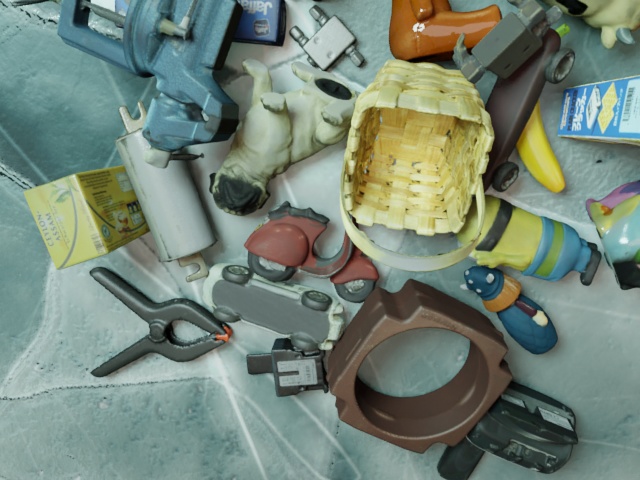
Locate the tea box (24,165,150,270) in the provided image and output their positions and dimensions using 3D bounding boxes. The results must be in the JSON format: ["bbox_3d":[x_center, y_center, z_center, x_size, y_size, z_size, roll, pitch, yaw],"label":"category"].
[{"bbox_3d":[-0.273,-0.035,0.666,0.068,0.169,0.098,-18,99,8],"label":"tea box"}]

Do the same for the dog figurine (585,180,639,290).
[{"bbox_3d":[0.434,-0.036,0.618,0.219,0.191,0.108,-25,93,24],"label":"dog figurine"}]

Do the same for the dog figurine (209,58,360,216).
[{"bbox_3d":[-0.043,-0.115,0.686,0.172,0.121,0.190,5,133,-20],"label":"dog figurine"}]

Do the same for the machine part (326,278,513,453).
[{"bbox_3d":[0.125,0.165,0.704,0.201,0.087,0.201,27,110,-12],"label":"machine part"}]

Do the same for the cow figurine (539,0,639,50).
[{"bbox_3d":[0.288,-0.283,0.590,0.195,0.127,0.085,9,126,-33],"label":"cow figurine"}]

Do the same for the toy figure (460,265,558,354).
[{"bbox_3d":[0.249,0.086,0.711,0.064,0.058,0.154,-38,100,30],"label":"toy figure"}]

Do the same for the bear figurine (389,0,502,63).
[{"bbox_3d":[0.125,-0.305,0.611,0.132,0.120,0.195,-6,96,2],"label":"bear figurine"}]

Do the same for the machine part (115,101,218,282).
[{"bbox_3d":[-0.199,-0.062,0.703,0.079,0.079,0.243,-19,99,8],"label":"machine part"}]

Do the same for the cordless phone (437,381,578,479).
[{"bbox_3d":[0.257,0.293,0.755,0.147,0.089,0.184,22,114,0],"label":"cordless phone"}]

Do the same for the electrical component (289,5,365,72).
[{"bbox_3d":[0.010,-0.245,0.677,0.063,0.021,0.094,-43,97,11],"label":"electrical component"}]

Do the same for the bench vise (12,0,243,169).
[{"bbox_3d":[-0.195,-0.204,0.592,0.241,0.129,0.223,24,116,4],"label":"bench vise"}]

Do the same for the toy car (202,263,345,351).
[{"bbox_3d":[-0.064,0.088,0.726,0.202,0.056,0.073,17,103,11],"label":"toy car"}]

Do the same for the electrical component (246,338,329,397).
[{"bbox_3d":[-0.047,0.177,0.758,0.119,0.048,0.074,-1,101,3],"label":"electrical component"}]

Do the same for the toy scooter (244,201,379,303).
[{"bbox_3d":[-0.001,-0.002,0.703,0.184,0.075,0.135,16,103,-3],"label":"toy scooter"}]

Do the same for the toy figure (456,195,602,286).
[{"bbox_3d":[0.260,0.000,0.683,0.180,0.082,0.089,13,92,6],"label":"toy figure"}]

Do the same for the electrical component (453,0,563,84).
[{"bbox_3d":[0.186,-0.206,0.547,0.102,0.078,0.045,-47,66,36],"label":"electrical component"}]

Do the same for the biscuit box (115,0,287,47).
[{"bbox_3d":[-0.144,-0.279,0.660,0.203,0.063,0.059,6,104,3],"label":"biscuit box"}]

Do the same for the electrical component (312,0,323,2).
[{"bbox_3d":[-0.015,-0.351,0.609,0.058,0.115,0.134,6,104,0],"label":"electrical component"}]

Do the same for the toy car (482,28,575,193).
[{"bbox_3d":[0.223,-0.150,0.638,0.089,0.053,0.202,39,125,36],"label":"toy car"}]
